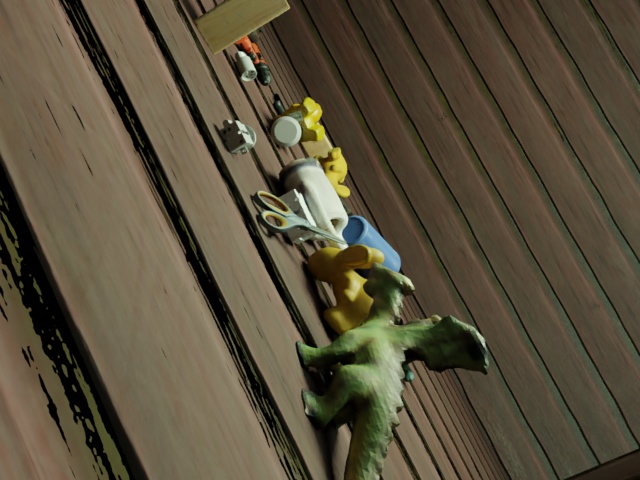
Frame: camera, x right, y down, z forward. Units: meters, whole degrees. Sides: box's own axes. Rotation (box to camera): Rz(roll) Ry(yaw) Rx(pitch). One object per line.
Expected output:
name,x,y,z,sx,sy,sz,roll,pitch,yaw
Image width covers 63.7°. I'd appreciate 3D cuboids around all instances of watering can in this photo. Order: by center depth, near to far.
watering can,0.004,-0.059,1.181,0.227,0.104,0.344,63,3,17

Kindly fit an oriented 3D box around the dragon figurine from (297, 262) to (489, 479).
dragon figurine,0.106,0.175,0.693,0.419,0.242,0.120,-107,171,-55
